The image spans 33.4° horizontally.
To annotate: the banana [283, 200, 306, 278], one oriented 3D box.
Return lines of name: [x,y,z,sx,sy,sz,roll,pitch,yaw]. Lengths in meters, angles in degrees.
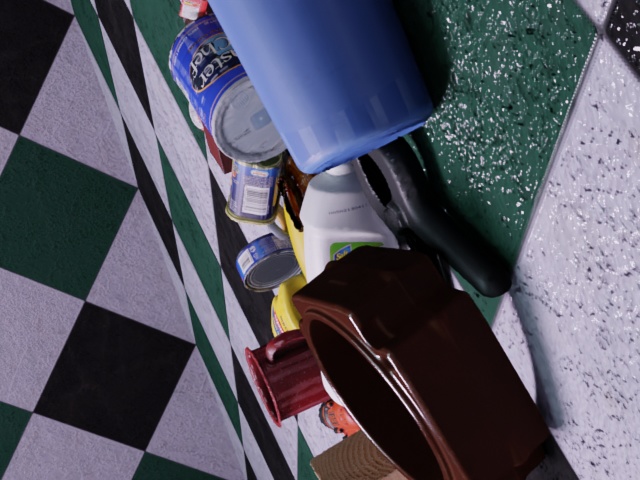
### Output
banana: [-0.015,-0.014,1.196,0.198,0.037,0.070,84,163,-50]

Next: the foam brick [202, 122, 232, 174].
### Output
foam brick: [-0.090,-0.122,1.237,0.051,0.078,0.053,54,162,42]

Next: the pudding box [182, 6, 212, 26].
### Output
pudding box: [-0.128,-0.254,1.257,0.114,0.039,0.090,140,108,-76]

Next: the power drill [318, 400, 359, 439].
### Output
power drill: [0.057,0.278,1.334,0.184,0.057,0.188,135,112,-75]

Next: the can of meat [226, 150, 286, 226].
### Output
can of meat: [-0.067,-0.081,1.167,0.102,0.057,0.084,-81,1,-47]

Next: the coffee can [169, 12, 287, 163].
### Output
coffee can: [-0.087,-0.160,1.110,0.140,0.102,0.103,-125,19,-44]

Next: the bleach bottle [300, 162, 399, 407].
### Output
bleach bottle: [0.038,0.028,0.970,0.068,0.102,0.251,-132,30,-56]

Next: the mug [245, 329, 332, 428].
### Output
mug: [-0.027,0.135,1.139,0.117,0.081,0.093,81,161,-46]

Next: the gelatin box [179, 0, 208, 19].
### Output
gelatin box: [-0.124,-0.285,1.127,0.073,0.030,0.089,155,128,-78]

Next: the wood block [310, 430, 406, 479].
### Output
wood block: [0.081,0.306,1.137,0.206,0.090,0.090,63,173,-27]

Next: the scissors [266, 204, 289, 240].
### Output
scissors: [-0.064,-0.062,1.286,0.096,0.016,0.201,45,-160,-13]

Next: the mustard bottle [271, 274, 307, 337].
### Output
mustard bottle: [-0.027,0.108,1.393,0.096,0.058,0.192,61,166,8]

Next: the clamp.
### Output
clamp: [0.076,-0.021,0.835,0.210,0.036,0.165,62,164,7]

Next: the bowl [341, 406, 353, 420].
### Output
bowl: [0.034,0.118,1.176,0.162,0.055,0.162,158,90,-77]

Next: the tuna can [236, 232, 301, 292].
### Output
tuna can: [-0.062,0.027,1.341,0.086,0.086,0.034,91,155,-59]

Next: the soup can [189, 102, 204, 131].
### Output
soup can: [-0.122,-0.165,1.314,0.102,0.068,0.068,-164,53,-74]

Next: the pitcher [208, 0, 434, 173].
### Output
pitcher: [-0.011,-0.177,0.778,0.145,0.149,0.243,-24,91,61]
